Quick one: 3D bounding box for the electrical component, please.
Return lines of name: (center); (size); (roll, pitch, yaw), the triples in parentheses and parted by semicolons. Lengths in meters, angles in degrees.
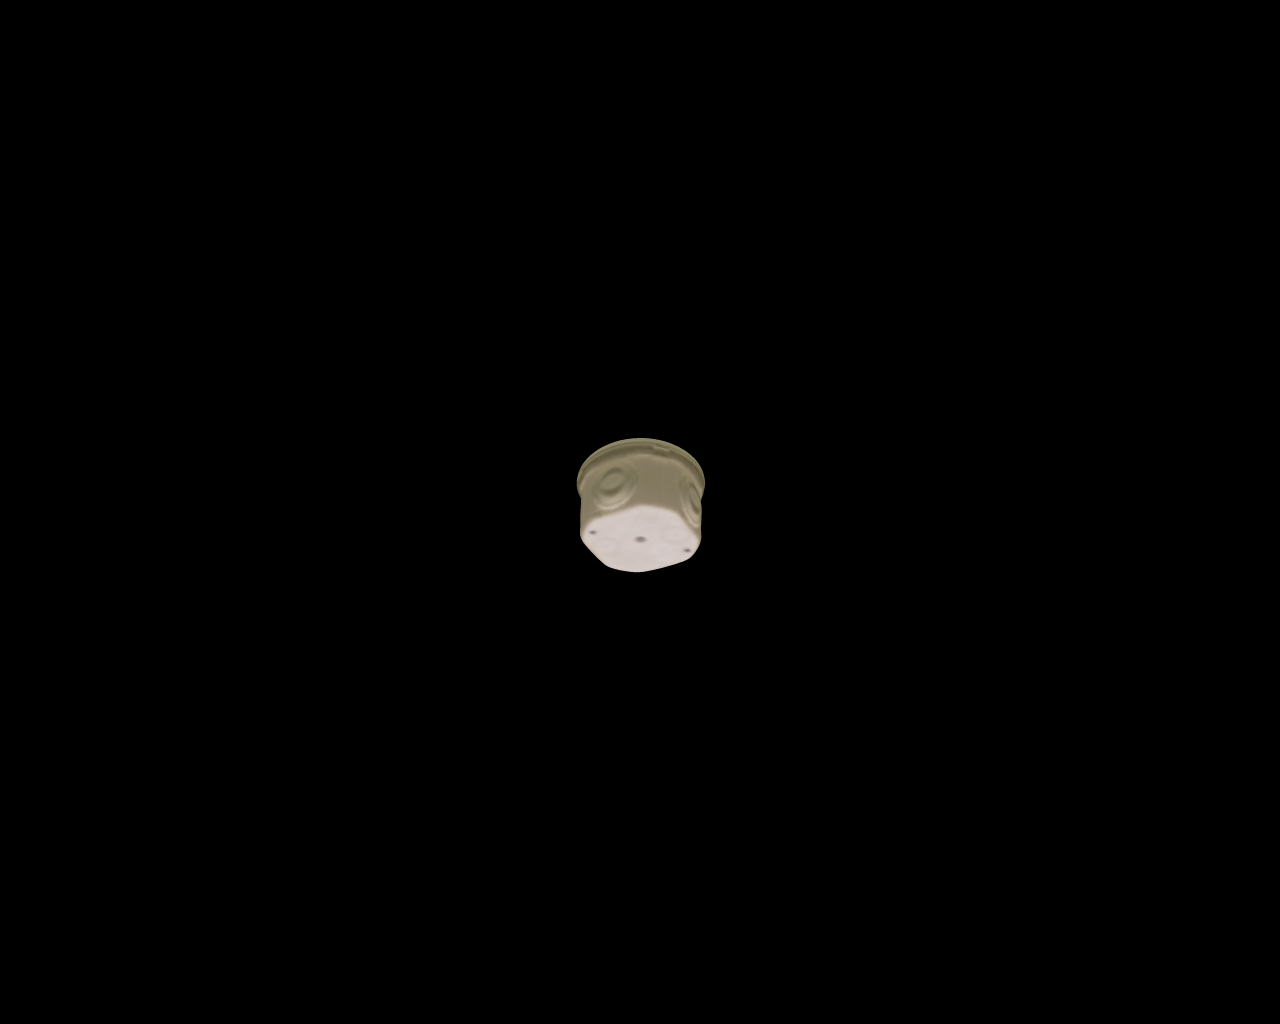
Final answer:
electrical component: (0.001, -0.003, 0.650); (0.080, 0.051, 0.080); (0, -37, 0)
